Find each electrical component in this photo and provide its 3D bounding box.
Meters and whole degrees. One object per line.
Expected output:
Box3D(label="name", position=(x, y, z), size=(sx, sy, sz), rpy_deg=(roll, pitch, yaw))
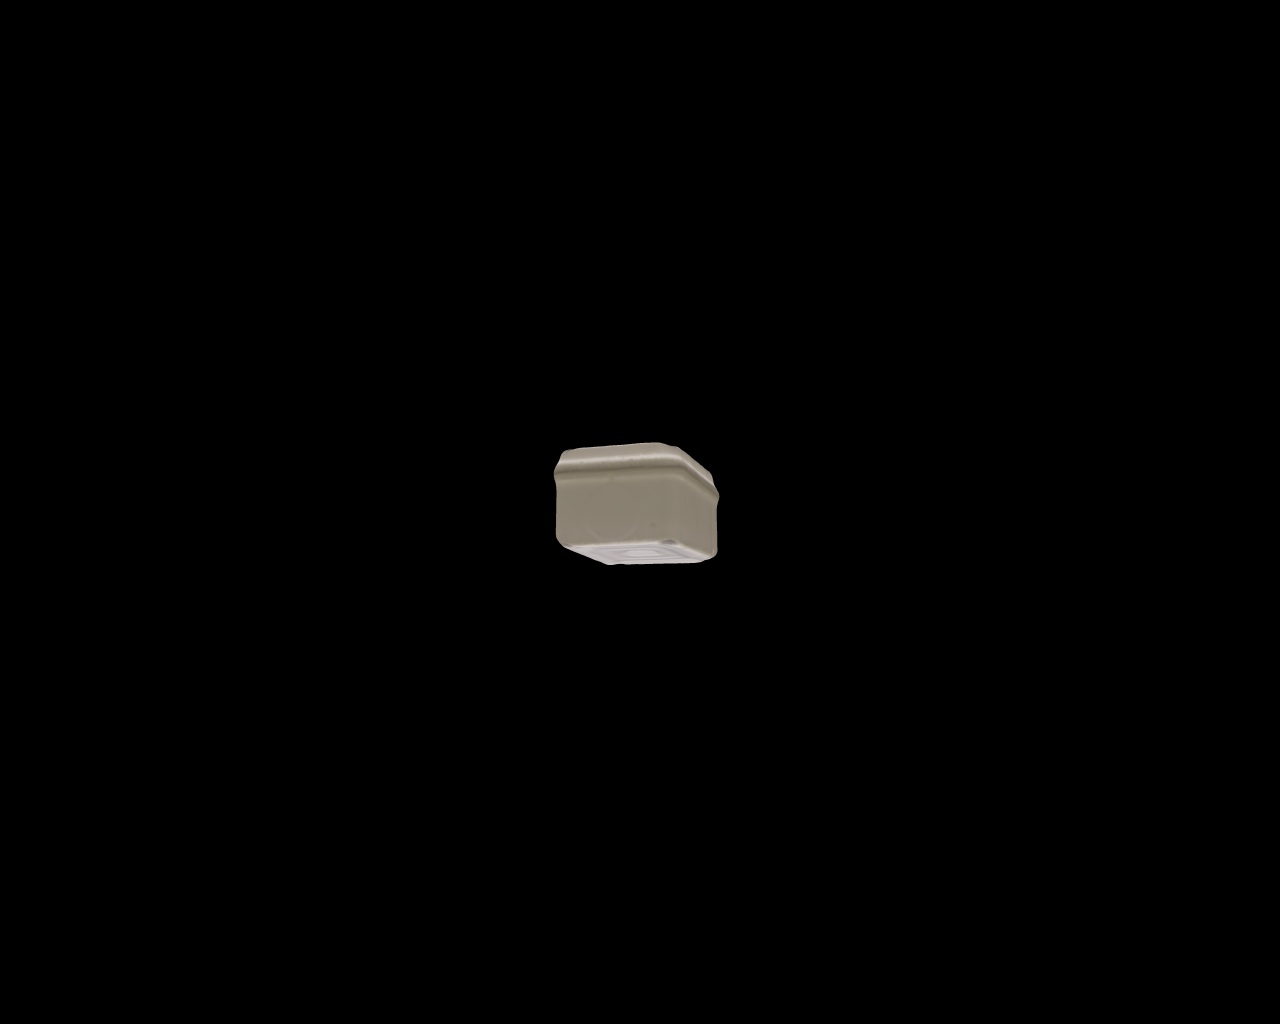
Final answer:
Box3D(label="electrical component", position=(0.001, -0.003, 0.650), size=(0.078, 0.057, 0.113), rpy_deg=(-3, -10, 15))
